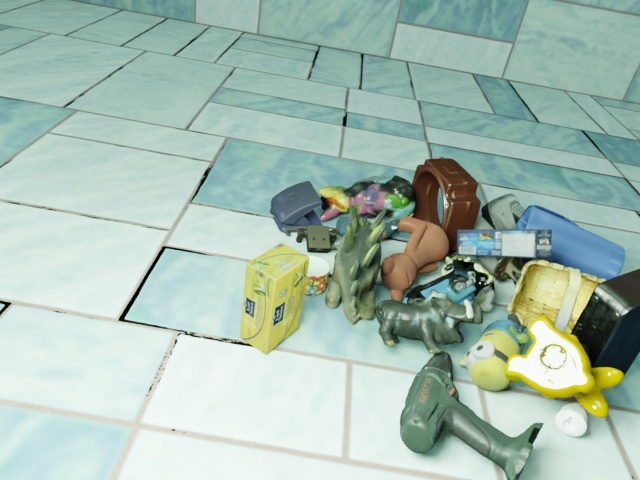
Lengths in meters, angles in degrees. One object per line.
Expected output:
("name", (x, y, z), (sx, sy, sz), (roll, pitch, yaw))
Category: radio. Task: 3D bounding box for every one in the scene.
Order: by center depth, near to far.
("radio", (0.519, 0.168, 0.961), (0.131, 0.229, 0.073), (-11, 38, -23))

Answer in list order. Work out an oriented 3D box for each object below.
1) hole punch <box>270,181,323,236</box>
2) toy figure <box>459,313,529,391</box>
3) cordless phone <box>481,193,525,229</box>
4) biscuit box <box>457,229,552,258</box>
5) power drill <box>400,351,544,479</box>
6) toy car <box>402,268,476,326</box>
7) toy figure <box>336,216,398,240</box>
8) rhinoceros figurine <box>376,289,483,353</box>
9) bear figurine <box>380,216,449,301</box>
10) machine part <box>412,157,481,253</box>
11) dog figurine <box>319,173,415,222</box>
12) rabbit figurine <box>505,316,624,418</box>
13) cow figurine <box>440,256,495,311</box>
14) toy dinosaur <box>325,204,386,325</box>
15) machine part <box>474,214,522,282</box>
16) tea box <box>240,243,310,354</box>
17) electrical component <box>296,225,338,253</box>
("hole punch", (-0.056, -0.080, 1.307), (0.116, 0.092, 0.142), (-7, 40, -19))
("toy figure", (0.331, 0.203, 0.989), (0.089, 0.082, 0.180), (36, 36, 22))
("cordless phone", (0.523, -0.036, 1.411), (0.146, 0.088, 0.184), (-20, 48, -39))
("biscuit box", (0.387, 0.007, 1.145), (0.063, 0.059, 0.203), (0, 1, -34))
("power drill", (0.239, 0.274, 0.853), (0.207, 0.086, 0.232), (30, 30, 21))
("toy car", (0.242, 0.127, 1.052), (0.162, 0.103, 0.109), (-27, 1, 16))
("toy figure", (0.116, -0.027, 1.301), (0.154, 0.057, 0.064), (6, 38, -16))
("rhinoceros figurine", (0.197, 0.145, 0.975), (0.190, 0.112, 0.073), (-1, -5, 15))
("bear figurine", (0.187, 0.043, 1.169), (0.196, 0.120, 0.132), (-36, 23, -25))
("machine part", (0.291, -0.083, 1.302), (0.087, 0.201, 0.201), (-5, 36, -16))
("dog figurine", (0.105, -0.098, 1.354), (0.219, 0.108, 0.192), (-12, 21, -24))
("rabbit figurine", (0.415, 0.217, 0.904), (0.163, 0.122, 0.173), (21, -12, 33))
("cow figurine", (0.313, 0.078, 1.159), (0.068, 0.098, 0.167), (-5, 30, -17))
("toy dinosaur", (0.071, 0.049, 1.044), (0.105, 0.198, 0.472), (6, 31, -1))
("machine part", (0.396, 0.014, 1.266), (0.079, 0.079, 0.243), (-4, 36, -21))
("tea box", (-0.081, 0.102, 0.942), (0.068, 0.169, 0.098), (28, 38, 24))
("electrical component", (-0.004, -0.003, 1.245), (0.102, 0.045, 0.078), (-3, 63, -16))
